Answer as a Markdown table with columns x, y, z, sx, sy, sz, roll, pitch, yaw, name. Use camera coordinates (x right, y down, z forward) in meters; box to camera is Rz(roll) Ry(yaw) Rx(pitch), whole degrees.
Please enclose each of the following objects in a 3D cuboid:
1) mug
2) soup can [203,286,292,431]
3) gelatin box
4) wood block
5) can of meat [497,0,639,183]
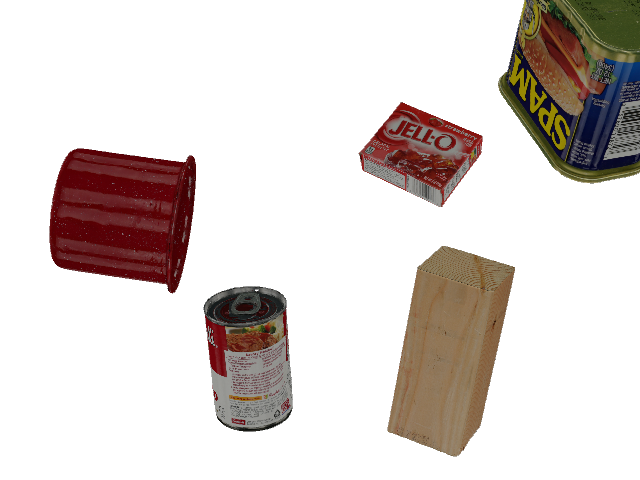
| x | y | z | sx | sy | sz | roll | pitch | yaw | name |
| --- | --- | --- | --- | --- | --- | --- | --- | --- | --- |
| -0.130 | -0.020 | 0.722 | 0.081 | 0.093 | 0.117 | 8 | 19 | -1 | mug |
| -0.058 | 0.098 | 0.886 | 0.068 | 0.102 | 0.068 | -3 | 23 | 1 | soup can |
| 0.092 | -0.080 | 0.975 | 0.089 | 0.073 | 0.030 | 27 | -28 | 23 | gelatin box |
| 0.147 | 0.124 | 1.207 | 0.090 | 0.206 | 0.090 | 17 | 23 | 21 | wood block |
| 0.145 | -0.096 | 0.579 | 0.057 | 0.084 | 0.102 | -11 | 48 | -15 | can of meat |
